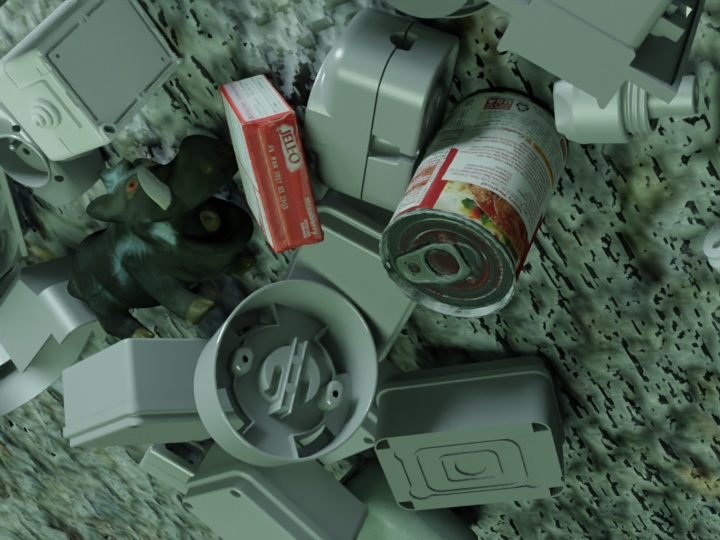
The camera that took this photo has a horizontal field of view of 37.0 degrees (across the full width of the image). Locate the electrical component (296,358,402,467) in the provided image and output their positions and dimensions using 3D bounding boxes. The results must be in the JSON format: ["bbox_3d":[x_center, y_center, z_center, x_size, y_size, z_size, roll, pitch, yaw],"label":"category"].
[{"bbox_3d":[-0.031,0.093,0.763,0.078,0.057,0.113,42,139,-15],"label":"electrical component"}]

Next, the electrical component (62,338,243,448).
[{"bbox_3d":[-0.131,0.083,0.727,0.109,0.056,0.109,3,162,-37],"label":"electrical component"}]

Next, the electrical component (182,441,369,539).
[{"bbox_3d":[-0.060,0.169,0.768,0.113,0.057,0.078,46,138,-19],"label":"electrical component"}]

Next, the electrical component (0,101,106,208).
[{"bbox_3d":[-0.191,-0.085,0.677,0.079,0.044,0.077,-12,126,39],"label":"electrical component"}]

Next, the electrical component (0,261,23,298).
[{"bbox_3d":[-0.312,-0.005,0.826,0.050,0.055,0.089,-12,126,39],"label":"electrical component"}]

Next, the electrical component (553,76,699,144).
[{"bbox_3d":[0.123,-0.080,0.497,0.062,0.043,0.043,3,134,26],"label":"electrical component"}]

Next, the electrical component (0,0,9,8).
[{"bbox_3d":[-0.201,-0.187,0.525,0.109,0.108,0.056,41,142,-14],"label":"electrical component"}]

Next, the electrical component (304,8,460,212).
[{"bbox_3d":[0.009,-0.082,0.554,0.059,0.053,0.095,21,140,10],"label":"electrical component"}]

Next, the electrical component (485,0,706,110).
[{"bbox_3d":[0.100,-0.125,0.400,0.079,0.121,0.063,29,138,0],"label":"electrical component"}]

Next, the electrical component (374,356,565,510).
[{"bbox_3d":[0.071,0.105,0.691,0.113,0.057,0.078,-9,130,14],"label":"electrical component"}]

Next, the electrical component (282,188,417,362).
[{"bbox_3d":[0.000,0.000,0.644,0.078,0.057,0.113,28,141,1],"label":"electrical component"}]

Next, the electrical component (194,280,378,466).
[{"bbox_3d":[-0.044,0.062,0.616,0.099,0.099,0.064,39,146,-11],"label":"electrical component"}]

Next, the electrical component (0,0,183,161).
[{"bbox_3d":[-0.157,-0.106,0.594,0.061,0.096,0.061,-11,126,39],"label":"electrical component"}]

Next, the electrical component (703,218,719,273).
[{"bbox_3d":[0.203,-0.004,0.528,0.055,0.045,0.045,40,140,-12],"label":"electrical component"}]

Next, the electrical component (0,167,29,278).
[{"bbox_3d":[-0.280,-0.050,0.742,0.063,0.078,0.121,22,140,17],"label":"electrical component"}]

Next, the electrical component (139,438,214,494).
[{"bbox_3d":[-0.134,0.135,0.848,0.047,0.083,0.075,31,141,-3],"label":"electrical component"}]
